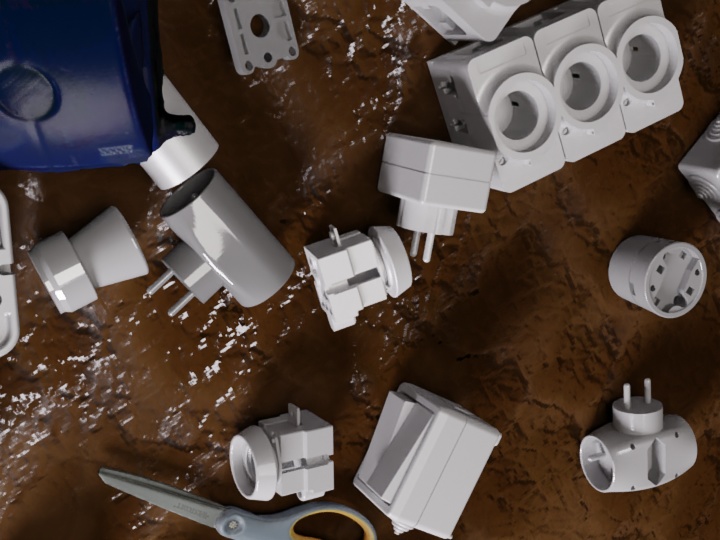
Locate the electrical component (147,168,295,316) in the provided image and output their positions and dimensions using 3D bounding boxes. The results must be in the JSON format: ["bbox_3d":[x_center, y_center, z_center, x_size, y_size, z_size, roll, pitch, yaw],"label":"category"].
[{"bbox_3d":[-0.092,-0.007,0.646,0.079,0.043,0.077,-44,115,-9],"label":"electrical component"}]

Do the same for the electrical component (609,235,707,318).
[{"bbox_3d":[0.215,0.003,0.785,0.055,0.047,0.055,-6,104,-23],"label":"electrical component"}]

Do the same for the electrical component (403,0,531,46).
[{"bbox_3d":[0.087,-0.246,0.664,0.105,0.060,0.186,36,86,-26],"label":"electrical component"}]

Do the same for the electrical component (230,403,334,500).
[{"bbox_3d":[-0.050,0.120,0.692,0.055,0.048,0.066,-8,105,-30],"label":"electrical component"}]

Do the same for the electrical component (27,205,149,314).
[{"bbox_3d":[-0.156,-0.005,0.616,0.055,0.045,0.045,-29,112,-16],"label":"electrical component"}]

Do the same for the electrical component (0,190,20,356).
[{"bbox_3d":[-0.218,-0.004,0.580,0.054,0.059,0.095,-7,104,-23],"label":"electrical component"}]

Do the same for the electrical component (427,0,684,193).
[{"bbox_3d":[0.134,-0.122,0.712,0.150,0.062,0.089,-26,111,-17],"label":"electrical component"}]

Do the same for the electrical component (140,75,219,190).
[{"bbox_3d":[-0.122,-0.090,0.613,0.043,0.043,0.081,-42,114,-11],"label":"electrical component"}]

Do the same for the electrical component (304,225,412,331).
[{"bbox_3d":[0.000,0.000,0.688,0.055,0.048,0.066,-20,109,-12],"label":"electrical component"}]

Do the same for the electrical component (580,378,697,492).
[{"bbox_3d":[0.210,0.121,0.811,0.077,0.043,0.079,-10,105,-22],"label":"electrical component"}]

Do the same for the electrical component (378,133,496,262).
[{"bbox_3d":[0.045,-0.044,0.687,0.047,0.066,0.076,6,99,-25],"label":"electrical component"}]

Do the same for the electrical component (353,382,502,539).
[{"bbox_3d":[0.038,0.132,0.725,0.061,0.062,0.096,26,90,-27],"label":"electrical component"}]

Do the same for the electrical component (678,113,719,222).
[{"bbox_3d":[0.297,-0.079,0.803,0.100,0.048,0.099,43,83,-26],"label":"electrical component"}]
